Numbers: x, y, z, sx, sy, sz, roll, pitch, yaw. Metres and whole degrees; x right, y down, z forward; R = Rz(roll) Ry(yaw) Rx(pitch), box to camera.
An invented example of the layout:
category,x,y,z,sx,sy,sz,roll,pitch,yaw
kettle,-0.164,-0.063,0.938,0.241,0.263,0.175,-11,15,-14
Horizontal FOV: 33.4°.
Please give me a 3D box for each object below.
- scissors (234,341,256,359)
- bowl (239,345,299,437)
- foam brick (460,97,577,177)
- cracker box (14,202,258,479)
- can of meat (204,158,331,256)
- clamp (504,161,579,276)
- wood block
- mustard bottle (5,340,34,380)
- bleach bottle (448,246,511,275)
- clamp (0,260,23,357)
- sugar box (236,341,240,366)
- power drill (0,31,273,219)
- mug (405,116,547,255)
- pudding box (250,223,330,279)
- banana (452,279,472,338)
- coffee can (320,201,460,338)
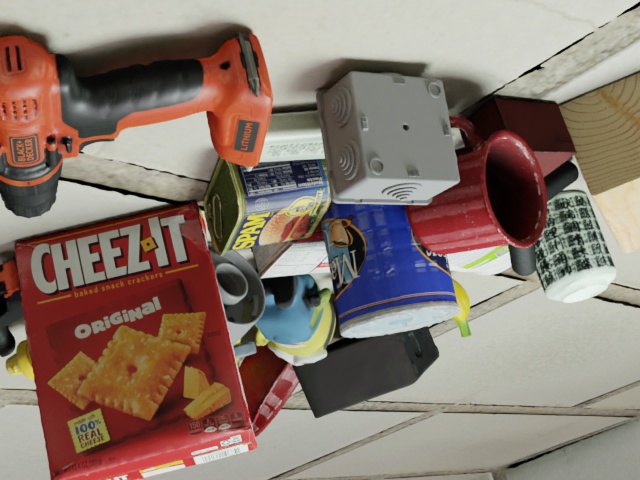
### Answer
category,x,y,z,sx,sy,sz,roll,pitch,yaw
scissors,-0.154,0.140,1.125,0.201,0.016,0.096,-17,175,-25
bowl,-0.060,0.159,1.295,0.162,0.055,0.162,-54,168,-18
foam brick,0.168,-0.084,0.906,0.078,0.053,0.051,0,154,-35
cracker box,-0.156,0.088,0.896,0.164,0.214,0.072,-13,157,-6
can of meat,-0.044,-0.033,0.889,0.083,0.057,0.102,-10,159,-21
clamp,0.193,-0.037,0.992,0.039,0.120,0.171,20,175,27
wood block,0.293,-0.066,0.987,0.090,0.091,0.205,-23,157,16
mustard bottle,-0.221,0.095,1.039,0.192,0.096,0.058,-20,-161,14
bleach bottle,0.146,-0.004,1.079,0.103,0.068,0.250,-27,158,16
clamp,-0.334,0.072,0.978,0.164,0.036,0.210,-3,158,-35
sugar box,-0.138,0.115,1.207,0.093,0.048,0.176,-11,160,-9
power drill,-0.132,-0.075,0.721,0.187,0.057,0.185,-9,158,-15
mug,0.116,-0.043,0.844,0.082,0.117,0.093,-12,-155,41
pudding box,-0.007,0.001,1.009,0.089,0.039,0.114,-4,161,-22
banana,0.107,0.063,1.217,0.197,0.069,0.037,13,160,-34
coffee can,0.055,0.004,0.910,0.103,0.140,0.103,-10,167,-3
